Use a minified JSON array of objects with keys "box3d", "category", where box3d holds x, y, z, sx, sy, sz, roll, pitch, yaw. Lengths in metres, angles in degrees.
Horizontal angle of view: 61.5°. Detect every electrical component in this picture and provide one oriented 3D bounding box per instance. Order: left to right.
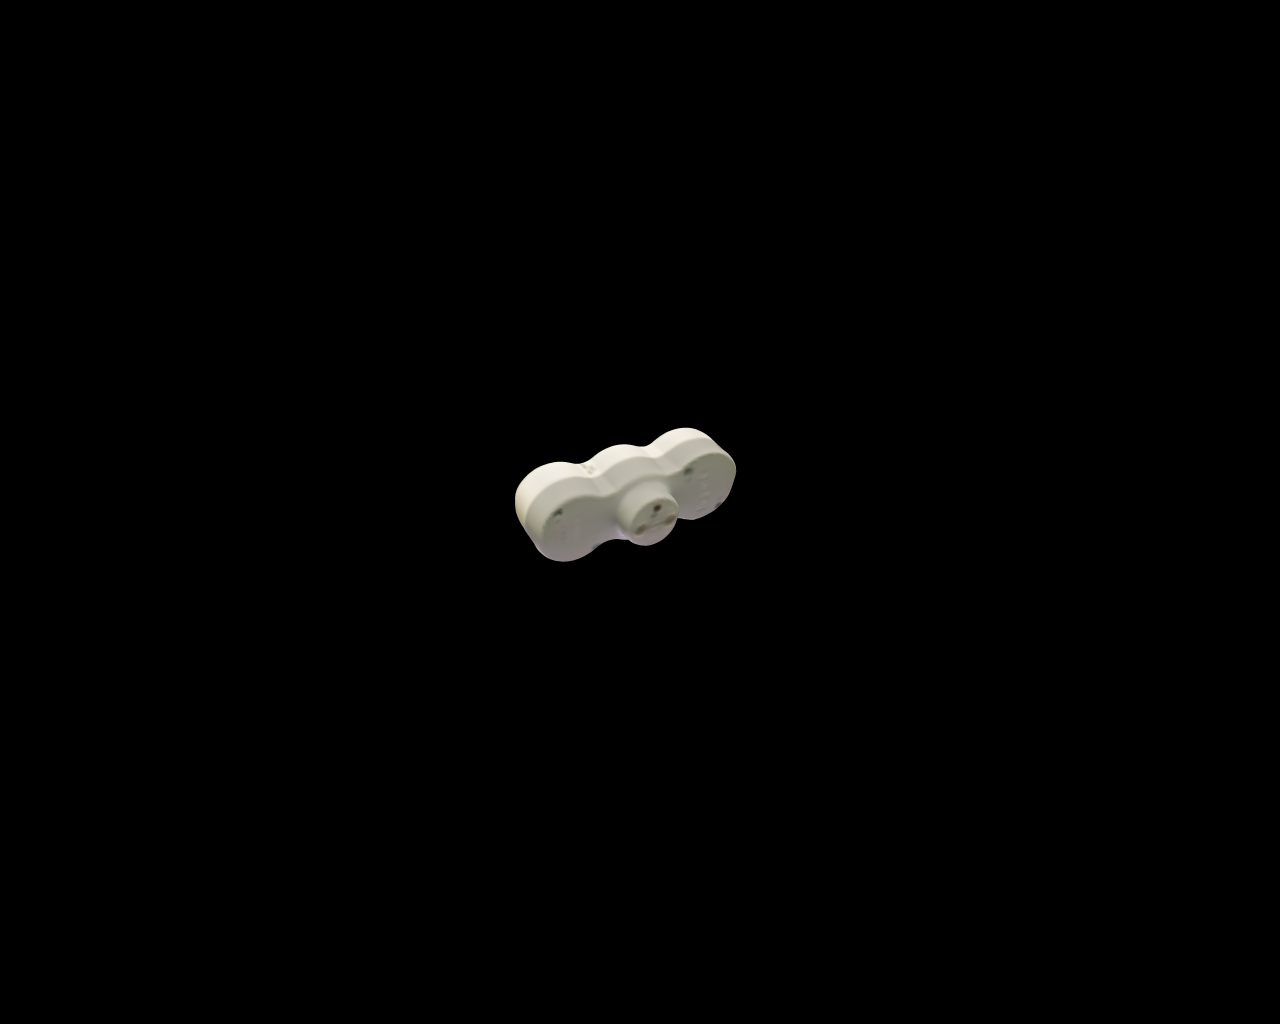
[{"box3d":[0.001,-0.003,0.650,0.138,0.052,0.074,-17,40,-22],"category":"electrical component"}]
